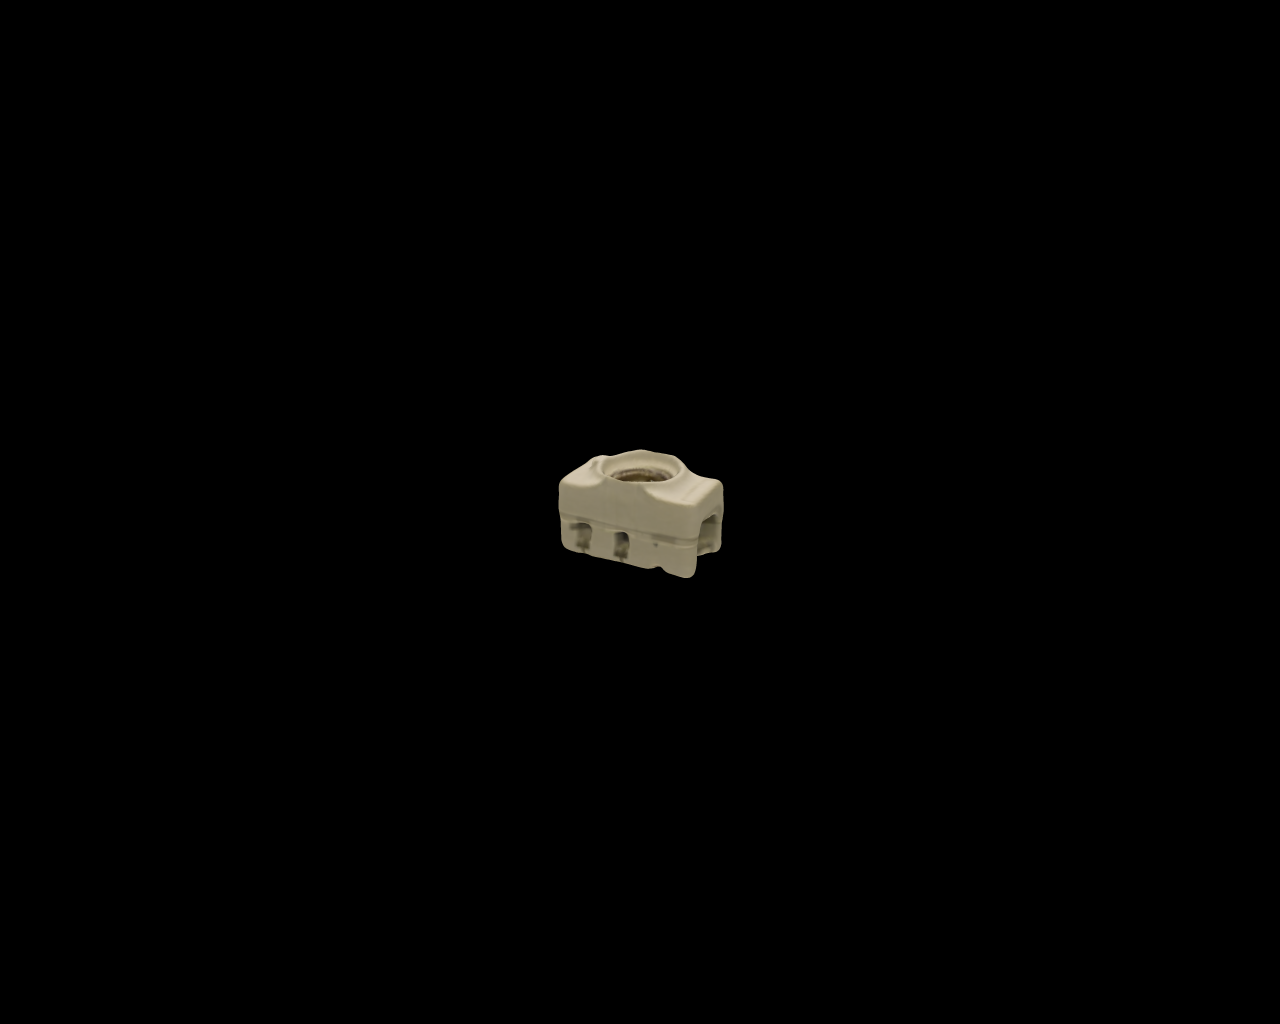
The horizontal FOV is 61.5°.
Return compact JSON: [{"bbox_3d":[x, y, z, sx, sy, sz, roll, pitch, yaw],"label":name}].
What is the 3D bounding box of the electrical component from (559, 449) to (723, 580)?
[{"bbox_3d":[0.001,-0.003,0.650,0.089,0.055,0.050,12,28,25],"label":"electrical component"}]
